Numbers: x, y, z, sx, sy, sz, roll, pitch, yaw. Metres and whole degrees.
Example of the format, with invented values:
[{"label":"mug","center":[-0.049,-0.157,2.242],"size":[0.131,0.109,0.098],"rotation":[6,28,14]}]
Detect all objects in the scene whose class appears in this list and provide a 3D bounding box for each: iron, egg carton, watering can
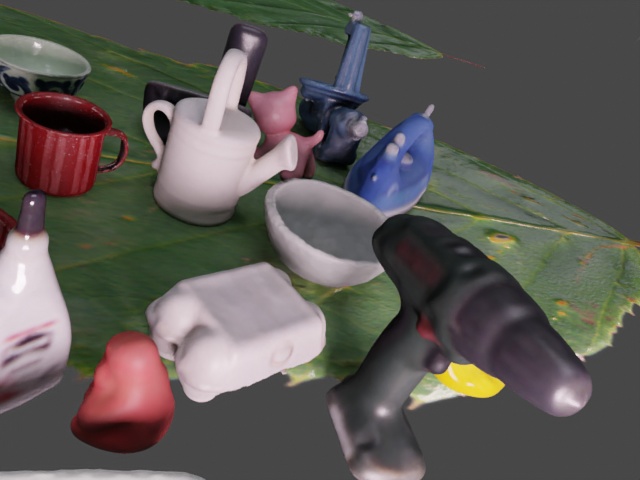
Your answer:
[{"label":"iron","center":[0.116,-0.125,0.875],"size":[0.118,0.141,0.259],"rotation":[30,31,9]},{"label":"egg carton","center":[-0.068,0.078,0.501],"size":[0.151,0.069,0.107],"rotation":[-13,47,-46]},{"label":"watering can","center":[-0.111,-0.120,0.652],"size":[0.173,0.194,0.100],"rotation":[11,33,-22]}]

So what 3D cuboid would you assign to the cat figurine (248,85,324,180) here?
[{"label":"cat figurine","center":[-0.052,-0.165,0.839],"size":[0.127,0.117,0.067],"rotation":[33,31,13]}]

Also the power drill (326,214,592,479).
[{"label":"power drill","center":[0.085,0.094,0.449],"size":[0.076,0.208,0.229],"rotation":[8,34,-26]}]

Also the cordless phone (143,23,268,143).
[{"label":"cordless phone","center":[-0.155,-0.217,0.779],"size":[0.148,0.185,0.094],"rotation":[11,33,-22]}]

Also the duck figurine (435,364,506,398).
[{"label":"duck figurine","center":[0.171,0.112,0.604],"size":[0.105,0.086,0.077],"rotation":[7,35,-27]}]

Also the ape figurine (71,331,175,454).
[{"label":"ape figurine","center":[-0.134,0.099,0.398],"size":[0.076,0.092,0.078],"rotation":[34,32,15]}]

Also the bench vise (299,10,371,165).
[{"label":"bench vise","center":[0.050,-0.246,0.937],"size":[0.122,0.219,0.206],"rotation":[-5,42,-41]}]

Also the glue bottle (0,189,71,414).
[{"label":"glue bottle","center":[-0.193,0.041,0.366],"size":[0.037,0.173,0.078],"rotation":[35,32,18]}]

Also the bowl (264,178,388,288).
[{"label":"bowl","center":[0.006,0.002,0.665],"size":[0.168,0.074,0.167],"rotation":[18,31,-11]}]
